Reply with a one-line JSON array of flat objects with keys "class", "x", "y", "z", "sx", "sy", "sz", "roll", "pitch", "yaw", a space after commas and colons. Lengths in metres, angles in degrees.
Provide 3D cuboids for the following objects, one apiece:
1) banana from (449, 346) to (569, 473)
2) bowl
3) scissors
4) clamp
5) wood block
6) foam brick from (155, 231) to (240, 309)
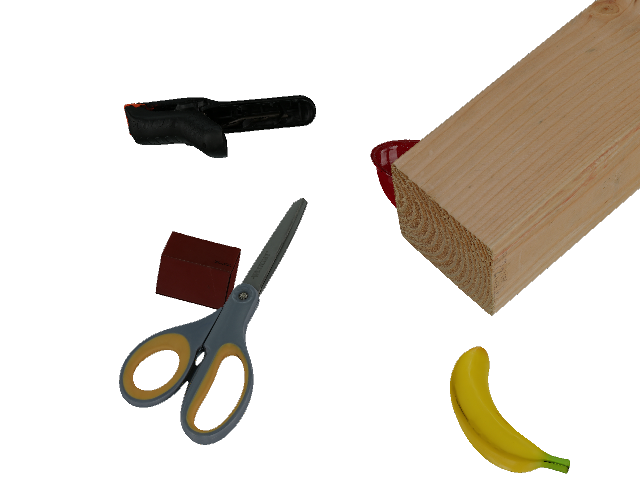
[{"class": "banana", "x": 0.157, "y": 0.159, "z": 0.996, "sx": 0.069, "sy": 0.037, "sz": 0.198, "roll": 7, "pitch": 25, "yaw": -20}, {"class": "bowl", "x": 0.132, "y": -0.061, "z": 1.213, "sx": 0.162, "sy": 0.055, "sz": 0.162, "roll": 8, "pitch": 25, "yaw": -4}, {"class": "scissors", "x": -0.072, "y": 0.044, "z": 0.719, "sx": 0.096, "sy": 0.201, "sz": 0.016, "roll": 5, "pitch": -38, "yaw": 8}, {"class": "clamp", "x": -0.091, "y": -0.100, "z": 0.879, "sx": 0.120, "sy": 0.039, "sz": 0.172, "roll": -16, "pitch": 22, "yaw": -40}, {"class": "wood block", "x": 0.154, "y": -0.061, "z": 0.695, "sx": 0.091, "sy": 0.206, "sz": 0.090, "roll": 43, "pitch": -16, "yaw": 28}, {"class": "foam brick", "x": -0.130, "y": 0.033, "z": 1.133, "sx": 0.078, "sy": 0.051, "sz": 0.053, "roll": 15, "pitch": 31, "yaw": 1}]
